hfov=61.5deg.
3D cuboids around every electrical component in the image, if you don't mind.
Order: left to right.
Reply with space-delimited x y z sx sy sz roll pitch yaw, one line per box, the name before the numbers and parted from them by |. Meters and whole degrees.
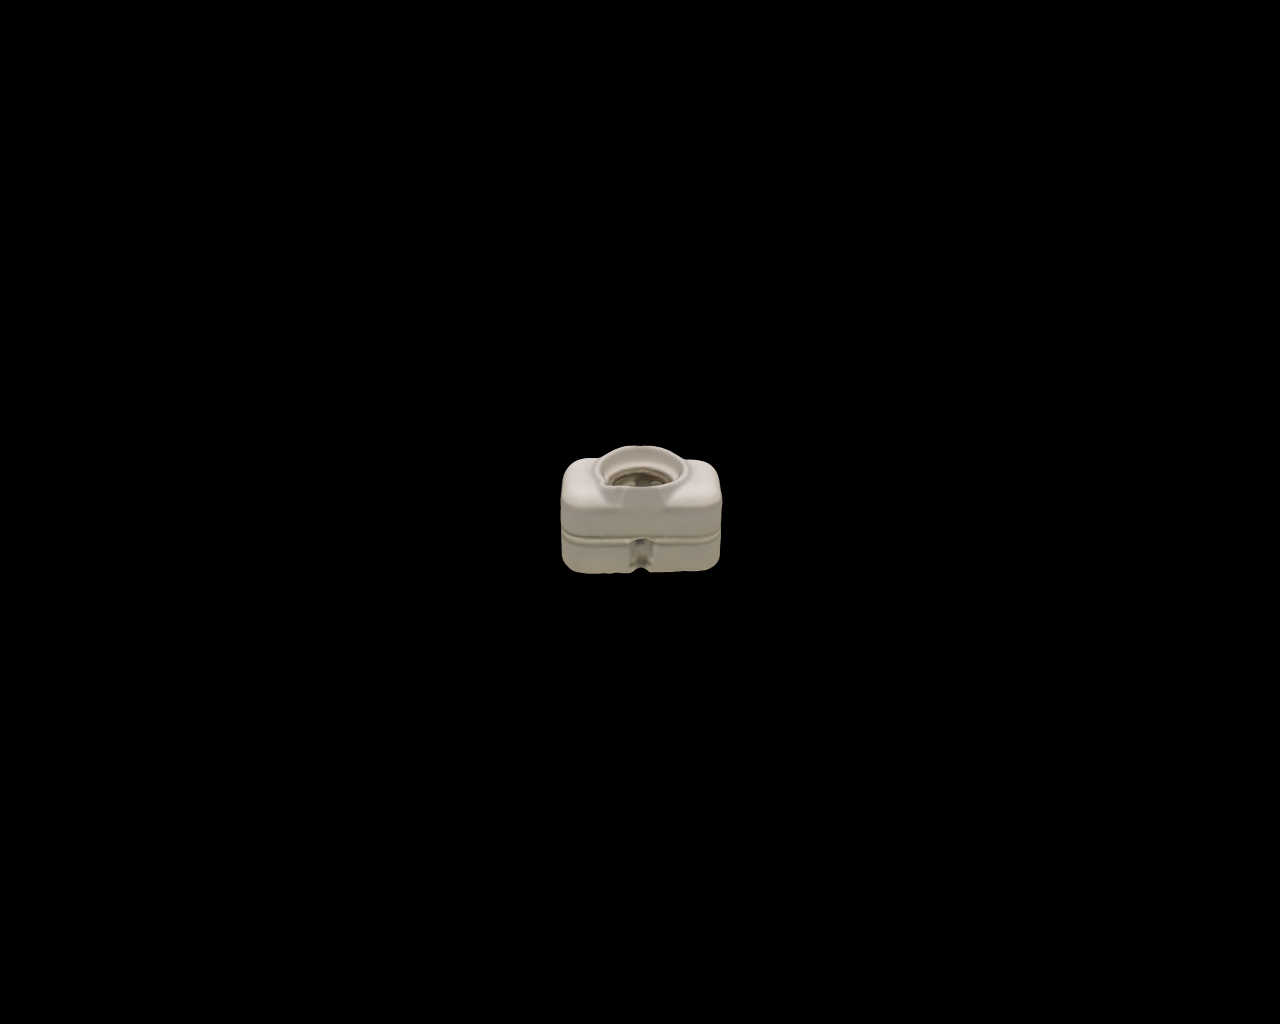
electrical component | 0.001 -0.003 0.650 0.095 0.059 0.054 0 32 0
